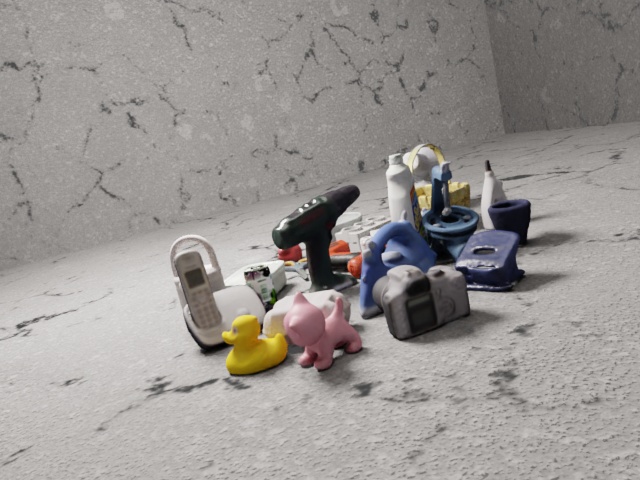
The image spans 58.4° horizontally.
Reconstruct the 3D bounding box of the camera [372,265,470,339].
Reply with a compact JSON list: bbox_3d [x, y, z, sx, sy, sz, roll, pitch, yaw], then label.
[{"bbox_3d":[0.155,0.086,0.963,0.143,0.101,0.136,-17,12,-18],"label":"camera"}]

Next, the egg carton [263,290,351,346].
[{"bbox_3d":[-0.022,0.137,0.994,0.150,0.069,0.107,-10,12,16],"label":"egg carton"}]

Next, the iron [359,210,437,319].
[{"bbox_3d":[0.133,0.038,1.114,0.118,0.141,0.259,-5,14,34],"label":"iron"}]

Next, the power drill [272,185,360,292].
[{"bbox_3d":[0.011,0.004,1.243,0.230,0.208,0.075,-20,14,-31],"label":"power drill"}]

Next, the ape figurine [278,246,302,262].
[{"bbox_3d":[-0.092,0.016,1.593,0.075,0.092,0.078,-4,15,37],"label":"ape figurine"}]

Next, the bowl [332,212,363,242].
[{"bbox_3d":[0.050,-0.027,1.684,0.167,0.075,0.167,-13,12,3],"label":"bowl"}]

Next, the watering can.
[{"bbox_3d":[-0.248,0.085,1.183,0.101,0.194,0.172,-18,12,-20],"label":"watering can"}]

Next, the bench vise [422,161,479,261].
[{"bbox_3d":[0.258,-0.063,1.264,0.122,0.220,0.206,-20,13,-28],"label":"bench vise"}]

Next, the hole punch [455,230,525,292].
[{"bbox_3d":[0.310,0.037,1.049,0.108,0.091,0.101,-1,16,44],"label":"hole punch"}]

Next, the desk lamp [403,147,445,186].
[{"bbox_3d":[0.308,-0.169,1.728,0.117,0.214,0.204,-7,13,29],"label":"desk lamp"}]

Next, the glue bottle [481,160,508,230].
[{"bbox_3d":[0.435,-0.117,1.441,0.078,0.173,0.037,-20,13,-28],"label":"glue bottle"}]

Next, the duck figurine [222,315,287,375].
[{"bbox_3d":[-0.109,0.163,0.927,0.104,0.086,0.077,-13,12,2],"label":"duck figurine"}]

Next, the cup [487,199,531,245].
[{"bbox_3d":[0.424,-0.038,1.272,0.091,0.095,0.118,-10,12,14],"label":"cup"}]

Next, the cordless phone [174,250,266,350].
[{"bbox_3d":[-0.191,0.098,1.078,0.148,0.185,0.093,-21,14,-32],"label":"cordless phone"}]

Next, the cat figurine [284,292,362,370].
[{"bbox_3d":[-0.004,0.131,0.879,0.128,0.118,0.067,-23,15,-39],"label":"cat figurine"}]
